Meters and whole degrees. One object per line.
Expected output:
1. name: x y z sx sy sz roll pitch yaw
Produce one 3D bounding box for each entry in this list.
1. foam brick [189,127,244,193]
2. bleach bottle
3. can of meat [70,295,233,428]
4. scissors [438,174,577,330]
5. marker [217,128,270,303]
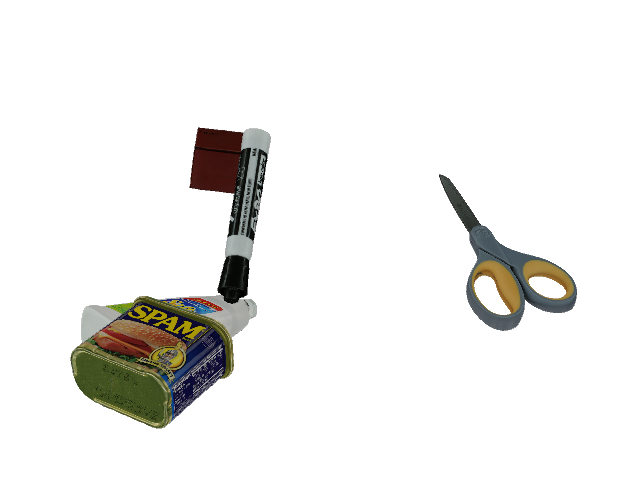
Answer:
1. foam brick: -0.101 -0.087 1.170 0.078 0.051 0.053 7 30 -5
2. bleach bottle: -0.197 0.112 1.476 0.250 0.068 0.103 -10 24 -43
3. can of meat: -0.135 0.096 0.850 0.102 0.057 0.083 17 33 26
4. scissors: 0.155 0.003 0.895 0.096 0.016 0.201 1 38 -1
5. marker: -0.049 -0.016 0.689 0.020 0.121 0.020 6 -25 2
